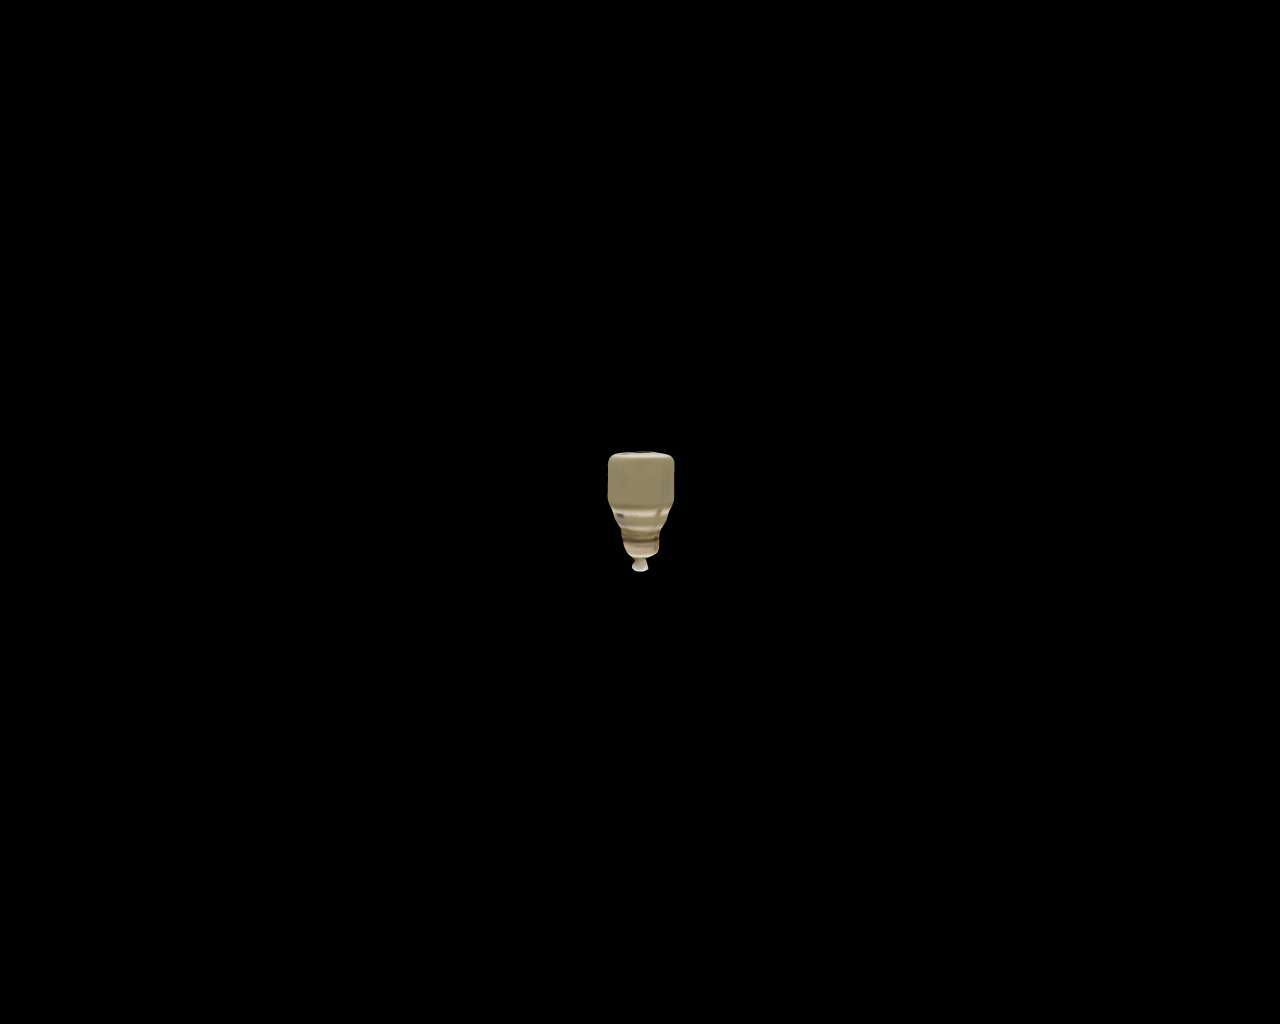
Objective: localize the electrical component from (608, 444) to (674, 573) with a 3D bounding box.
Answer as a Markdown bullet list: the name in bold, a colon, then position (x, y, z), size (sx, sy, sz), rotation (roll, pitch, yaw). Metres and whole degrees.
- **electrical component**: position (0.001, -0.003, 0.650), size (0.040, 0.078, 0.040), rotation (0, 7, 0)
